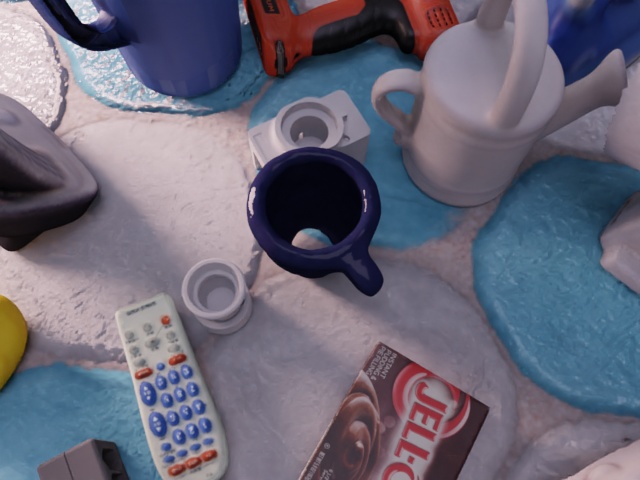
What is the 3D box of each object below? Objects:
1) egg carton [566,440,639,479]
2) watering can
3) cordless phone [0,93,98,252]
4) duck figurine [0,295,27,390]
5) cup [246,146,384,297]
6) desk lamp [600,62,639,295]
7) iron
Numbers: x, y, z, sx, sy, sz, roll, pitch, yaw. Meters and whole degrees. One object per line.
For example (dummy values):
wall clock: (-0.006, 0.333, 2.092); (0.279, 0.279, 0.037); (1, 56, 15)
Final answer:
egg carton: (0.200, 0.193, 0.360); (0.150, 0.069, 0.107); (-25, 70, -10)
watering can: (0.129, -0.112, 0.415); (0.173, 0.194, 0.101); (-19, 69, -8)
cordless phone: (-0.251, -0.083, 0.401); (0.147, 0.185, 0.094); (40, 73, 14)
duck figurine: (-0.262, 0.075, 0.390); (0.077, 0.086, 0.105); (41, 73, 14)
cup: (0.004, 0.002, 0.420); (0.092, 0.095, 0.117); (-34, 72, -14)
desk lamp: (0.276, -0.041, 0.379); (0.203, 0.213, 0.118); (41, 73, 14)
iron: (0.250, -0.221, 0.490); (0.118, 0.141, 0.259); (39, 73, 14)
